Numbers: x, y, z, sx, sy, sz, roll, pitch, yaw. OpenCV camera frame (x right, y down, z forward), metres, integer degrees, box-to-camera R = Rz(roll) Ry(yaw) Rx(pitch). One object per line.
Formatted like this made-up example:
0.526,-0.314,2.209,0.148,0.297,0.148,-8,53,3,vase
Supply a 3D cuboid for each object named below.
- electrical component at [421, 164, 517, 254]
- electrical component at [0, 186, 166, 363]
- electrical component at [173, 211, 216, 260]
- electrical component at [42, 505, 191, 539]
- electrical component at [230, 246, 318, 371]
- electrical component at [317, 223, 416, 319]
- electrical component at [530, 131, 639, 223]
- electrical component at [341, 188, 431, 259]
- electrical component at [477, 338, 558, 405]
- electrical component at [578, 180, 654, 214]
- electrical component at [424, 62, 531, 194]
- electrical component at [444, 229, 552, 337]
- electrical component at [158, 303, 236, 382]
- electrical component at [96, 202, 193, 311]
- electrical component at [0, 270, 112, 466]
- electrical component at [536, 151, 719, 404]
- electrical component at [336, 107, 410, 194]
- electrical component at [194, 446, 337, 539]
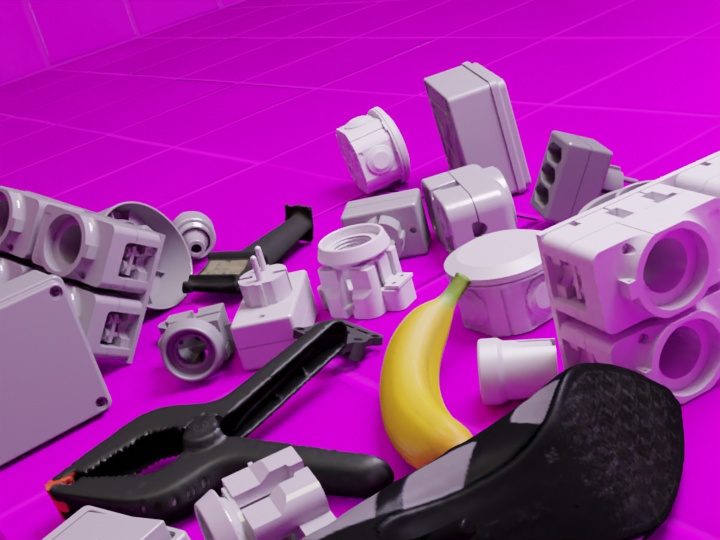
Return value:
0.093,-0.050,0.894,0.059,0.053,0.095,-17,22,-4,electrical component
-0.256,-0.002,0.882,0.186,0.105,0.060,17,2,37,electrical component
-0.160,-0.030,1.033,0.043,0.043,0.062,-18,23,-7,electrical component
-0.129,0.156,0.531,0.096,0.061,0.062,2,28,38,electrical component
-0.068,0.020,0.803,0.047,0.075,0.083,-12,22,10,electrical component
0.000,0.000,0.831,0.078,0.057,0.058,0,26,34,electrical component
0.188,-0.070,0.872,0.077,0.065,0.047,11,18,-11,electrical component
0.020,-0.029,0.900,0.066,0.047,0.076,-10,22,13,electrical component
0.095,0.060,0.645,0.046,0.040,0.040,-5,23,10,electrical component
0.204,-0.028,0.753,0.108,0.060,0.108,-14,21,5,electrical component
0.108,-0.129,1.003,0.056,0.108,0.108,-19,22,-2,electrical component
0.102,0.007,0.751,0.080,0.051,0.080,-14,22,5,electrical component
-0.122,0.054,0.799,0.066,0.048,0.055,-14,14,5,electrical component
-0.202,-0.010,0.945,0.064,0.099,0.099,-12,21,27,electrical component
-0.248,0.070,0.760,0.109,0.108,0.056,-28,22,-28,electrical component
0.205,-0.001,0.626,0.186,0.105,0.060,-24,23,-19,electrical component
0.014,-0.119,1.085,0.051,0.080,0.080,-25,23,-9,electrical component
-0.048,0.130,0.544,0.057,0.058,0.078,-23,31,-18,electrical component
